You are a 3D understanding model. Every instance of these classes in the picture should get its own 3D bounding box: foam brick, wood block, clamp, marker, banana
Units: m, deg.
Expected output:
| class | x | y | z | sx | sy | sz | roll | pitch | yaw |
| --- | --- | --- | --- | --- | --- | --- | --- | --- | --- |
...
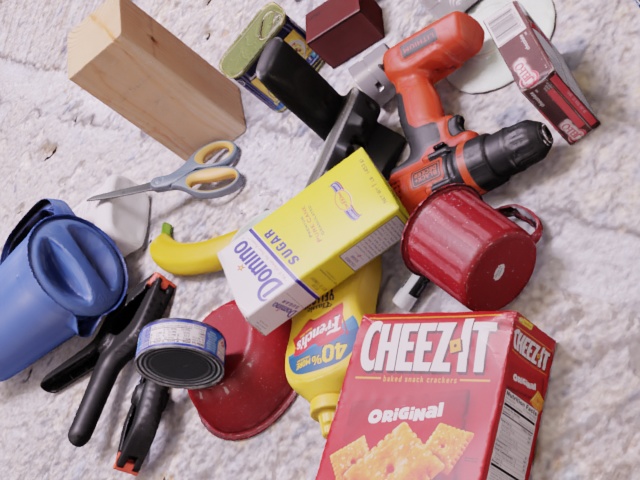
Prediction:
| class | x | y | z | sx | sy | sz | roll | pitch | yaw |
| --- | --- | --- | --- | --- | --- | --- | --- | --- | --- |
| foam brick | 0.028 | -0.246 | 1.221 | 0.078 | 0.051 | 0.053 | -27 | 46 | 29 |
| wood block | -0.193 | -0.189 | 1.279 | 0.090 | 0.205 | 0.091 | -35 | 43 | 22 |
| clamp | -0.176 | 0.160 | 1.126 | 0.120 | 0.039 | 0.171 | 132 | 152 | -65 |
| marker | 0.108 | 0.012 | 0.974 | 0.121 | 0.020 | 0.020 | -55 | 39 | 10 |
| clamp | -0.239 | 0.131 | 1.226 | 0.210 | 0.036 | 0.165 | -49 | 31 | 3 |
| banana | -0.140 | 0.009 | 1.219 | 0.198 | 0.037 | 0.069 | 4 | 67 | 46 |

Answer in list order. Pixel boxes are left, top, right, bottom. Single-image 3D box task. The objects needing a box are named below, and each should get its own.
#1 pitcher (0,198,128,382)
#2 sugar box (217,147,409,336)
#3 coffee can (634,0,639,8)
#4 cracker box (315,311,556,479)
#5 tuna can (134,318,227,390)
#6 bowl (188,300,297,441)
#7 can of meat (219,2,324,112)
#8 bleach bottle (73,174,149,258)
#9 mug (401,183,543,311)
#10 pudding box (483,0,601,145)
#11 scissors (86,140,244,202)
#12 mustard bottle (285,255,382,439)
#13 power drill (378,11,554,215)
| class | x | y | z | sx | sy | sz | roll | pitch | yaw |
| --- | --- | --- | --- | --- | --- | --- | --- | --- | --- |
| pitcher | -0.354 | 0.071 | 1.299 | 0.243 | 0.145 | 0.149 | -35 | 19 | 36 |
| sugar box | -0.007 | 0.001 | 0.995 | 0.176 | 0.048 | 0.093 | -35 | 48 | 8 |
| coffee can | 0.308 | -0.227 | 0.891 | 0.103 | 0.102 | 0.140 | -35 | 43 | 22 |
| cracker box | 0.085 | 0.165 | 0.860 | 0.164 | 0.072 | 0.213 | -5 | 59 | 42 |
| tuna can | -0.132 | 0.108 | 1.016 | 0.086 | 0.086 | 0.033 | -23 | 48 | 33 |
| bowl | -0.085 | 0.117 | 1.076 | 0.162 | 0.055 | 0.162 | -25 | 48 | 31 |
| can of meat | -0.053 | -0.212 | 1.252 | 0.102 | 0.083 | 0.057 | -50 | 39 | 6 |
| bleach bottle | -0.330 | 0.014 | 1.386 | 0.251 | 0.068 | 0.102 | -28 | 45 | 31 |
| mug | 0.140 | 0.005 | 0.917 | 0.117 | 0.093 | 0.082 | -25 | 40 | -22 |
| pudding box | 0.198 | -0.151 | 0.956 | 0.039 | 0.090 | 0.113 | -34 | 43 | 21 |
| scissors | -0.181 | -0.082 | 1.292 | 0.202 | 0.016 | 0.096 | 1 | 51 | 22 |
| mustard bottle | 0.012 | 0.095 | 0.992 | 0.096 | 0.058 | 0.191 | -20 | 51 | 27 |
| power drill | 0.128 | -0.122 | 1.015 | 0.185 | 0.057 | 0.187 | -24 | 55 | 34 |
